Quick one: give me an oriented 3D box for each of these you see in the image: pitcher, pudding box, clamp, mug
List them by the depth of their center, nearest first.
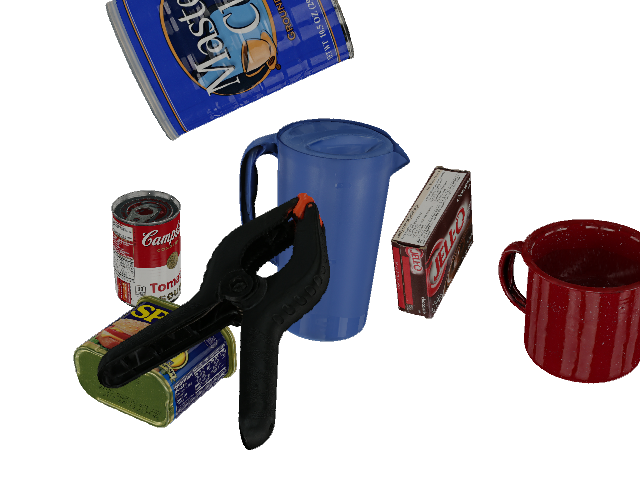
[{"bbox_3d":[-0.040,0.045,0.639,0.120,0.171,0.039,29,-24,28],"label":"clamp"},{"bbox_3d":[0.173,0.039,0.735,0.117,0.081,0.093,22,38,35],"label":"mug"},{"bbox_3d":[0.104,0.000,0.978,0.039,0.090,0.113,13,47,22],"label":"pudding box"},{"bbox_3d":[-0.001,-0.012,1.228,0.144,0.243,0.149,-18,33,-41],"label":"pitcher"}]

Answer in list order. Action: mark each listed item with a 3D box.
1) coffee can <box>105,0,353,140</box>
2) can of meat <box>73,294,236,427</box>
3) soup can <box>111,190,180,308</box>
[{"bbox_3d":[-0.061,-0.144,0.733,0.140,0.103,0.103,-25,0,-1],"label":"coffee can"},{"bbox_3d":[-0.132,0.095,0.850,0.102,0.057,0.083,17,34,27],"label":"can of meat"},{"bbox_3d":[-0.175,0.010,1.078,0.068,0.102,0.068,3,30,-2],"label":"soup can"}]
